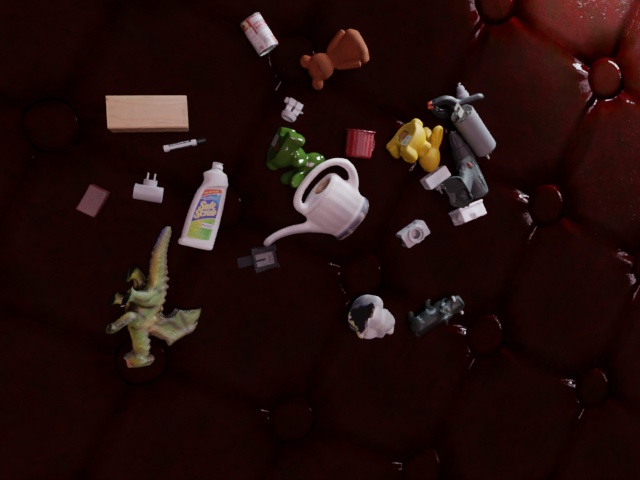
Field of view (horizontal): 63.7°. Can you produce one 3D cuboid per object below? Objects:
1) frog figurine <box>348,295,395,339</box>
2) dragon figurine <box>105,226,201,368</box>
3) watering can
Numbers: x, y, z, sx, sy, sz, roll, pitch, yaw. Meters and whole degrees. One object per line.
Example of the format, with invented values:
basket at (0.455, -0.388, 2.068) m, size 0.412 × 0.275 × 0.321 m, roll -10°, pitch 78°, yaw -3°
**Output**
frog figurine at (0.168, 0.243, 1.625) m, size 0.159 × 0.122 × 0.138 m, roll 12°, pitch 82°, yaw -50°
dragon figurine at (-0.454, 0.186, 1.472) m, size 0.240 × 0.123 × 0.411 m, roll 35°, pitch 87°, yaw -31°
watering can at (0.005, -0.078, 1.542) m, size 0.222 × 0.105 × 0.347 m, roll 36°, pitch 95°, yaw -23°
